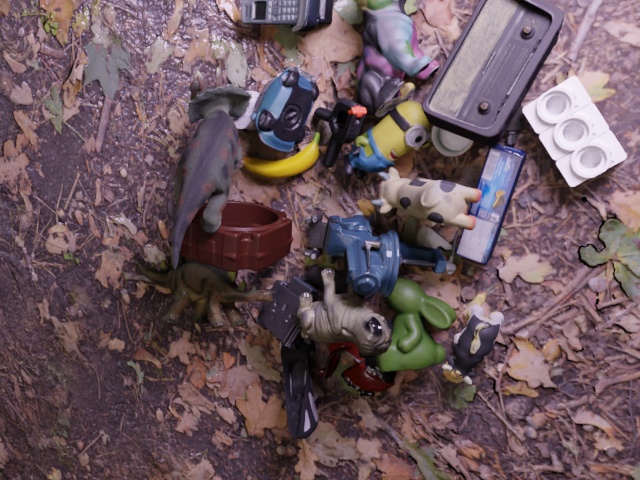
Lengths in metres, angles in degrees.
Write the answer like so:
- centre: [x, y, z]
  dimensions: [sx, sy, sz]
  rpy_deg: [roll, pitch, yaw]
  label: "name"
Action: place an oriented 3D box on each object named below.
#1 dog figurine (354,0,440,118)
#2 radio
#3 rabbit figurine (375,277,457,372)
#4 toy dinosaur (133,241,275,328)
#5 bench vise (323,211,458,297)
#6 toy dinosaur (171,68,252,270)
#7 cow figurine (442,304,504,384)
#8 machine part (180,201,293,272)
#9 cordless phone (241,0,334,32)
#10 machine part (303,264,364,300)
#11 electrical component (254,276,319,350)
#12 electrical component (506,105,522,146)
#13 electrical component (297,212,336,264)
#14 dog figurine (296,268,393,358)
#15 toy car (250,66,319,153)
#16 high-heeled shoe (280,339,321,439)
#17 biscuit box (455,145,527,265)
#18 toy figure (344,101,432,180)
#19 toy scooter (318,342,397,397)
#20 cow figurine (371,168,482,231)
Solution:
- centre: [0.100, -0.351, 0.944]
  dimensions: [0.191, 0.108, 0.219]
  rpy_deg: [-38, 80, 31]
  label: "dog figurine"
- centre: [0.275, -0.272, 0.856]
  dimensions: [0.131, 0.073, 0.229]
  rpy_deg: [31, 97, 17]
  label: "radio"
- centre: [0.173, 0.154, 1.019]
  dimensions: [0.159, 0.121, 0.170]
  rpy_deg: [-5, 94, 22]
  label: "rabbit figurine"
- centre: [-0.288, 0.095, 1.227]
  dimensions: [0.472, 0.105, 0.198]
  rpy_deg: [0, 82, 34]
  label: "toy dinosaur"
- centre: [0.129, 0.025, 0.999]
  dimensions: [0.241, 0.224, 0.128]
  rpy_deg: [6, 113, -6]
  label: "bench vise"
- centre: [-0.204, -0.153, 0.983]
  dimensions: [0.131, 0.405, 0.192]
  rpy_deg: [6, 138, -6]
  label: "toy dinosaur"
- centre: [0.277, 0.208, 0.991]
  dimensions: [0.068, 0.098, 0.167]
  rpy_deg: [25, 112, 13]
  label: "cow figurine"
- centre: [-0.172, -0.016, 1.101]
  dimensions: [0.201, 0.201, 0.087]
  rpy_deg: [14, 110, 23]
  label: "machine part"
- centre: [-0.069, -0.469, 1.011]
  dimensions: [0.184, 0.089, 0.146]
  rpy_deg: [13, 108, 28]
  label: "cordless phone"
- centre: [0.034, 0.090, 1.119]
  dimensions: [0.139, 0.039, 0.084]
  rpy_deg: [18, 117, 20]
  label: "machine part"
- centre: [-0.062, 0.148, 1.142]
  dimensions: [0.115, 0.058, 0.134]
  rpy_deg: [31, 92, 30]
  label: "electrical component"
- centre: [0.308, -0.205, 0.910]
  dimensions: [0.063, 0.021, 0.093]
  rpy_deg: [-1, 113, 18]
  label: "electrical component"
- centre: [-0.001, -0.005, 1.108]
  dimensions: [0.078, 0.045, 0.102]
  rpy_deg: [16, 109, 24]
  label: "electrical component"
- centre: [0.041, 0.170, 1.001]
  dimensions: [0.172, 0.121, 0.191]
  rpy_deg: [-64, 32, 26]
  label: "dog figurine"
- centre: [-0.079, -0.263, 1.056]
  dimensions: [0.103, 0.109, 0.161]
  rpy_deg: [31, 103, 40]
  label: "toy car"
- centre: [-0.062, 0.293, 1.153]
  dimensions: [0.086, 0.145, 0.248]
  rpy_deg: [-22, 94, 28]
  label: "high-heeled shoe"
- centre: [0.297, -0.063, 0.935]
  dimensions: [0.059, 0.063, 0.202]
  rpy_deg: [21, 110, 21]
  label: "biscuit box"
- centre: [0.122, -0.181, 0.985]
  dimensions: [0.180, 0.082, 0.089]
  rpy_deg: [-28, 91, 31]
  label: "toy figure"
- centre: [0.065, 0.263, 1.124]
  dimensions: [0.184, 0.075, 0.135]
  rpy_deg: [39, 116, 17]
  label: "toy scooter"
- centre: [0.175, -0.072, 0.940]
  dimensions: [0.127, 0.195, 0.085]
  rpy_deg: [14, 95, -21]
  label: "cow figurine"
